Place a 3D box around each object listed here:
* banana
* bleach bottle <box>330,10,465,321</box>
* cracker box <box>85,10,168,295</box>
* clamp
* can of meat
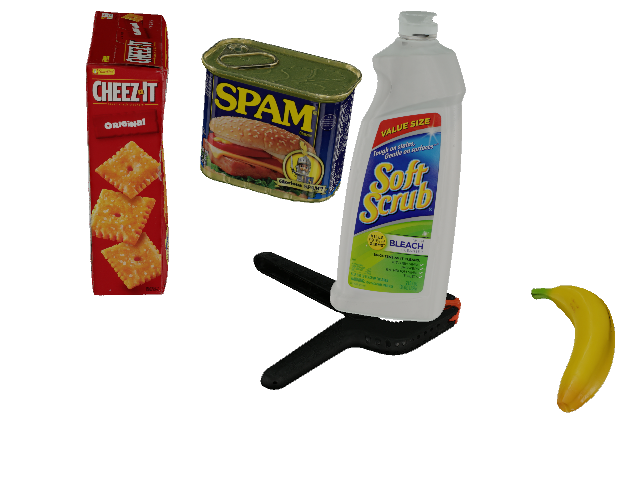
[{"bbox_3d":[0.251,0.095,1.029,0.070,0.037,0.197,-29,23,17],"label":"banana"},{"bbox_3d":[0.065,-0.062,0.884,0.103,0.251,0.068,7,19,13],"label":"bleach bottle"},{"bbox_3d":[-0.172,-0.081,0.965,0.072,0.214,0.164,0,27,-10],"label":"cracker box"},{"bbox_3d":[0.033,0.081,1.049,0.210,0.164,0.036,3,-42,-1],"label":"clamp"},{"bbox_3d":[-0.030,-0.079,0.712,0.102,0.084,0.057,16,34,12],"label":"can of meat"}]
